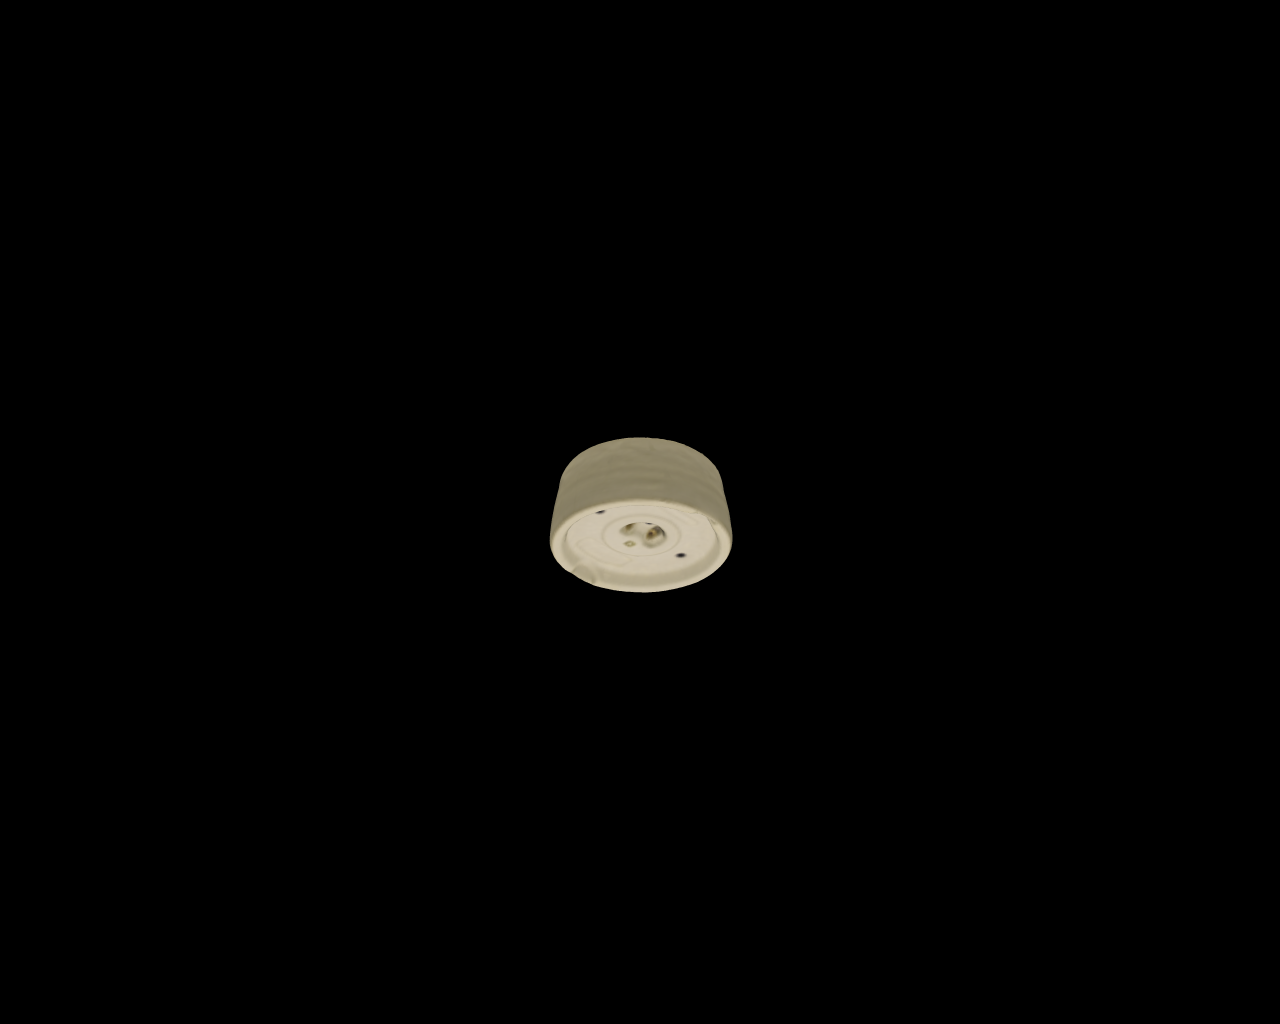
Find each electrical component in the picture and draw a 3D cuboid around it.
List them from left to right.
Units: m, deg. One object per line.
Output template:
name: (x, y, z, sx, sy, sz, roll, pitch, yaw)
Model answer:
electrical component: (0.001, -0.003, 0.650, 0.108, 0.060, 0.108, 0, -33, 0)
